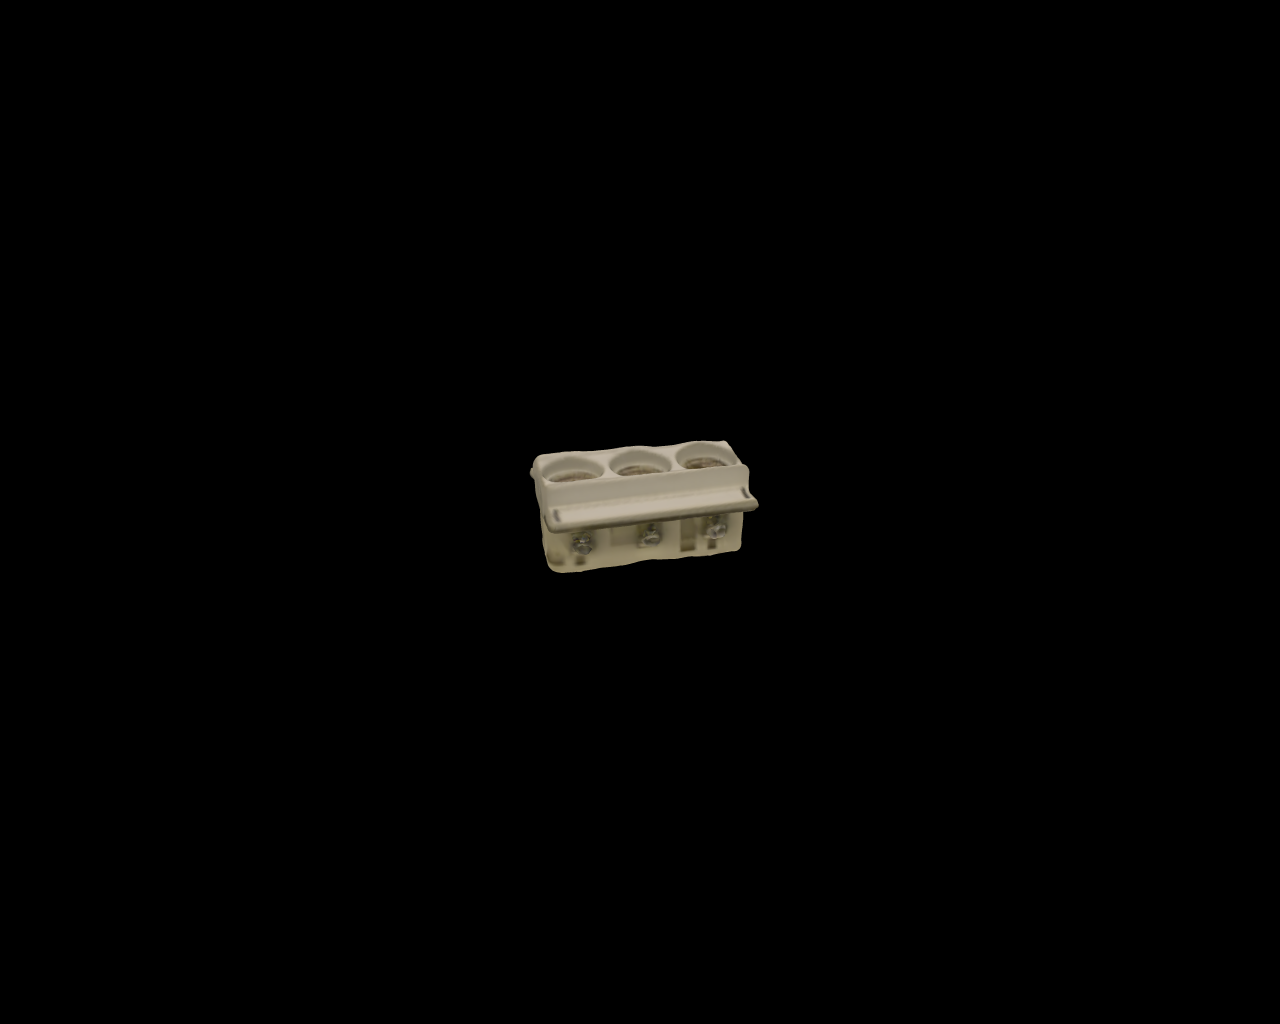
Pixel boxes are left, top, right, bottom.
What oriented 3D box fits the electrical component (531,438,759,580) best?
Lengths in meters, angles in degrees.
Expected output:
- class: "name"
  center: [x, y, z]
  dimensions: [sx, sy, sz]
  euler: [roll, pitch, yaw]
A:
- class: "electrical component"
  center: [0.001, -0.003, 0.650]
  dimensions: [0.121, 0.063, 0.079]
  euler: [-6, 28, -12]
